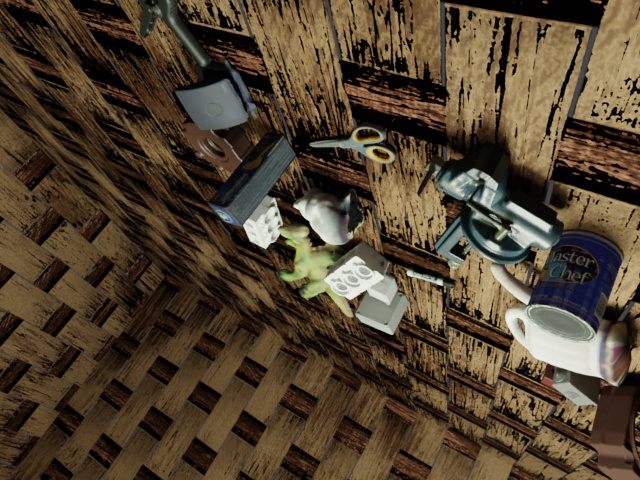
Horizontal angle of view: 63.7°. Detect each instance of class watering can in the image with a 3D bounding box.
[{"bbox_3d":[0.448,0.163,0.958,0.225,0.105,0.341,11,150,43],"label":"watering can"}]

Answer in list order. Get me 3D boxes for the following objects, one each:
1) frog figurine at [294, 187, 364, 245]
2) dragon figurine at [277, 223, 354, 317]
[{"bbox_3d":[0.003,-0.056,1.117,0.159,0.124,0.136,7,168,27],"label":"frog figurine"},{"bbox_3d":[0.025,0.085,1.432,0.406,0.124,0.241,41,150,-22],"label":"dragon figurine"}]
